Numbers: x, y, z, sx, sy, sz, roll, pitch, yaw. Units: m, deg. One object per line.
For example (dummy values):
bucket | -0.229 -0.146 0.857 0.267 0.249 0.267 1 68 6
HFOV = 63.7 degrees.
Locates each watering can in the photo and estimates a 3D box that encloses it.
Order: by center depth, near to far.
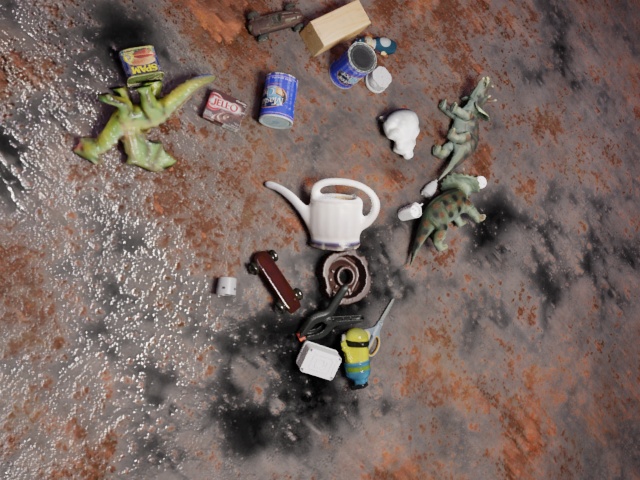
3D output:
watering can | 0.005 -0.078 1.552 0.348 0.105 0.222 4 103 7

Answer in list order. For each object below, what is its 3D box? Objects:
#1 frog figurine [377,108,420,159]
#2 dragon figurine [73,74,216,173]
frog figurine | 0.278 -0.353 1.723 0.138 0.121 0.161 -4 73 -44
dragon figurine | -0.458 -0.307 1.400 0.413 0.123 0.239 -16 111 -22
